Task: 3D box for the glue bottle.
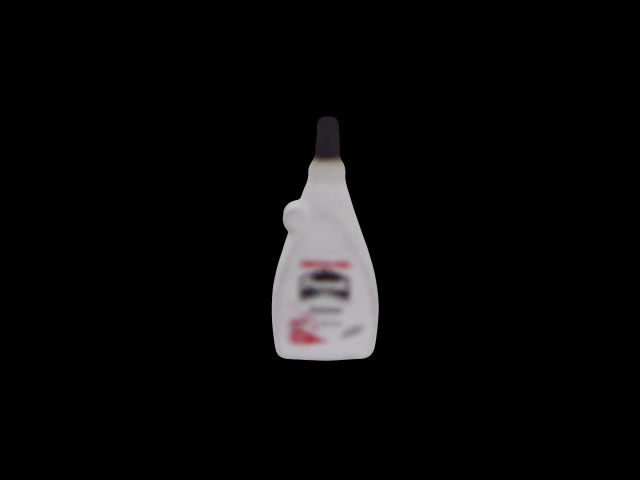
[{"bbox_3d":[0.004,0.001,0.400,0.078,0.173,0.037,-1,20,-3],"label":"glue bottle"}]
